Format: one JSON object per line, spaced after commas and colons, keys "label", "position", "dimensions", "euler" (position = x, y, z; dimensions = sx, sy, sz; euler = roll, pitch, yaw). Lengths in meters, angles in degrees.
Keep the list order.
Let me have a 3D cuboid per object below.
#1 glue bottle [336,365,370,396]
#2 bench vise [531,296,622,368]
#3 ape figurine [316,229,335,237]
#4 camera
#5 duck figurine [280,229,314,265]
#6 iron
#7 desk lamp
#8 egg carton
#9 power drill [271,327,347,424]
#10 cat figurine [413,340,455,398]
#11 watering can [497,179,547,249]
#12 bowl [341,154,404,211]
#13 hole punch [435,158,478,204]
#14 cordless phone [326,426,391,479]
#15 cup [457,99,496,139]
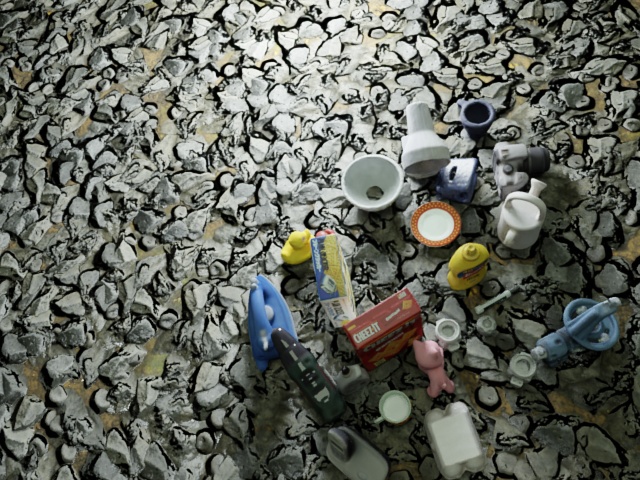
{"label": "glue bottle", "position": [0.068, 0.307, 1.289], "dimensions": [0.078, 0.173, 0.037], "euler": [-26, 64, -2]}
{"label": "bench vise", "position": [0.559, 0.201, 1.220], "dimensions": [0.207, 0.220, 0.121], "euler": [-44, 66, -10]}
{"label": "ape figurine", "position": [0.014, 0.005, 1.483], "dimensions": [0.078, 0.092, 0.076], "euler": [-40, 65, -9]}
{"label": "camera", "position": [0.520, -0.191, 1.473], "dimensions": [0.136, 0.101, 0.143], "euler": [-6, 65, 8]}
{"label": "duck figurine", "position": [-0.061, 0.012, 1.497], "dimensions": [0.104, 0.086, 0.077], "euler": [-35, 64, -6]}
{"label": "iron", "position": [-0.139, 0.179, 1.404], "dimensions": [0.118, 0.142, 0.258], "euler": [-18, 64, 2]}
{"label": "desk lamp", "position": [0.263, -0.242, 1.481], "dimensions": [0.118, 0.214, 0.203], "euler": [-9, 64, 7]}
{"label": "egg carton", "position": [0.291, 0.437, 1.247], "dimensions": [0.107, 0.069, 0.150], "euler": [-19, 64, 2]}
{"label": "power drill", "position": [-0.020, 0.311, 1.285], "dimensions": [0.076, 0.209, 0.229], "euler": [-38, 65, -7]}
{"label": "cat figurine", "position": [0.257, 0.284, 1.296], "dimensions": [0.067, 0.118, 0.127], "euler": [-21, 64, 1]}
{"label": "watering can", "position": [0.486, -0.067, 1.370], "dimensions": [0.100, 0.194, 0.173], "euler": [5, 67, 13]}
{"label": "bowl", "position": [0.143, -0.141, 1.535], "dimensions": [0.167, 0.075, 0.167], "euler": [-4, 65, 9]}
{"label": "hole punch", "position": [0.355, -0.159, 1.495], "dimensions": [0.101, 0.091, 0.109], "euler": [15, 69, 17]}
{"label": "cordless phone", "position": [0.075, 0.458, 1.213], "dimensions": [0.147, 0.185, 0.094], "euler": [30, 74, 22]}
{"label": "cup", "position": [0.416, -0.325, 1.557], "dimensions": [0.092, 0.095, 0.117], "euler": [-42, 65, -9]}
